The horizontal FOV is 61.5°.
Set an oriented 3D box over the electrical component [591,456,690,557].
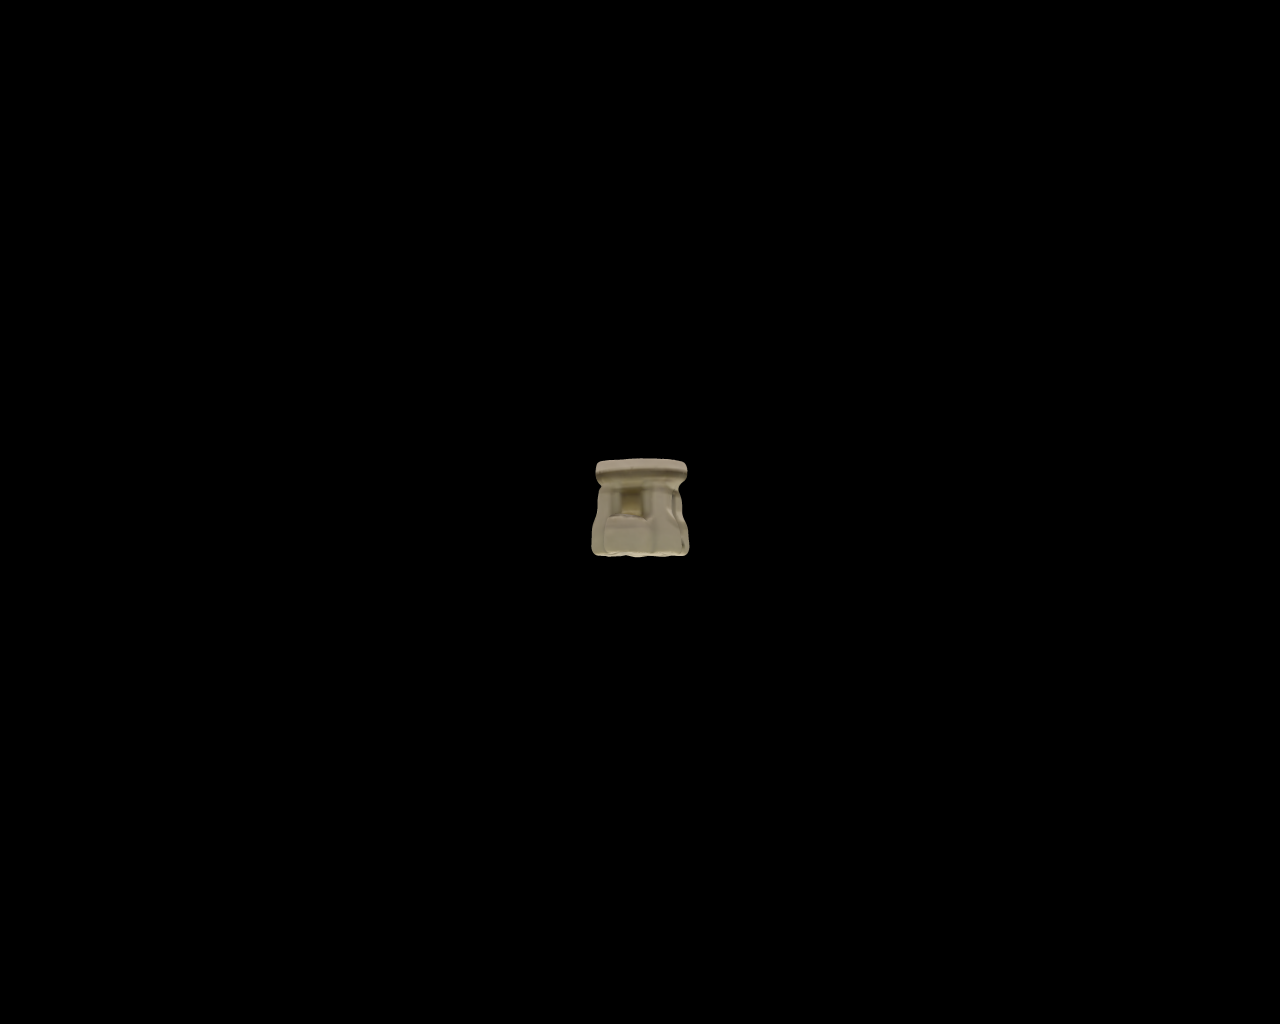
[{"bbox_3d":[0.001,-0.003,0.650,0.058,0.057,0.078,-1,-5,15],"label":"electrical component"}]
